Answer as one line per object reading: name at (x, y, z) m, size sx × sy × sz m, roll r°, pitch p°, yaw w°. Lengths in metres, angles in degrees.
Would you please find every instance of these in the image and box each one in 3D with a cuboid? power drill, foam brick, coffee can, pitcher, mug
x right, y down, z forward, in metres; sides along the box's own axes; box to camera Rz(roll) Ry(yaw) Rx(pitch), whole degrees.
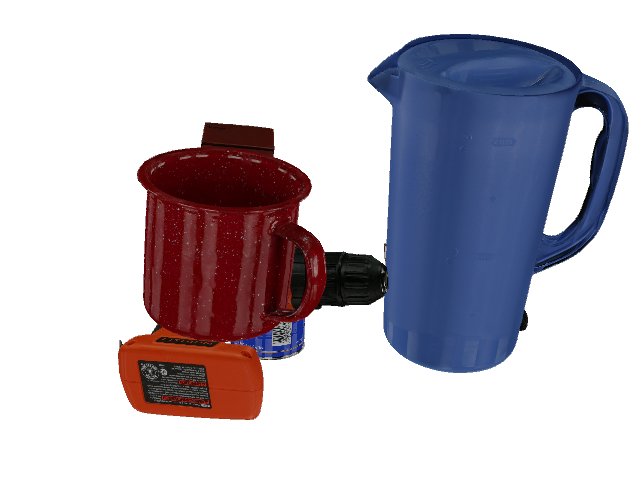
power drill at (-0.052, 0.059, 0.791) m, size 0.185 × 0.057 × 0.187 m, roll 0°, pitch 24°, yaw 17°
foam brick at (-0.090, -0.091, 1.149) m, size 0.078 × 0.051 × 0.053 m, roll 5°, pitch 30°, yaw -4°
coffee can at (-0.069, 0.075, 1.435) m, size 0.103 × 0.140 × 0.103 m, roll 2°, pitch 20°, yaw -1°
pitcher at (0.122, -0.024, 0.806) m, size 0.144 × 0.243 × 0.149 m, roll -19°, pitch 36°, yaw -36°
mug at (-0.045, 0.006, 0.579) m, size 0.117 × 0.081 × 0.093 m, roll 21°, pitch 28°, yaw 30°

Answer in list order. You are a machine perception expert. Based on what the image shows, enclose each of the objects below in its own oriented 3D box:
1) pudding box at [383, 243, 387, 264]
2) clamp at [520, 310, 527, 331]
pudding box at (0.165, 0.023, 1.604) m, size 0.113 × 0.039 × 0.090 m, roll -16°, pitch 26°, yaw -20°
clamp at (0.139, 0.026, 1.018) m, size 0.039 × 0.171 × 0.120 m, roll -13°, pitch 10°, yaw 42°
